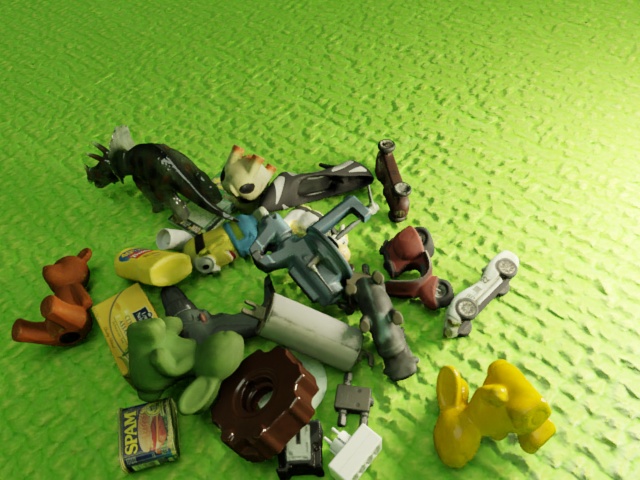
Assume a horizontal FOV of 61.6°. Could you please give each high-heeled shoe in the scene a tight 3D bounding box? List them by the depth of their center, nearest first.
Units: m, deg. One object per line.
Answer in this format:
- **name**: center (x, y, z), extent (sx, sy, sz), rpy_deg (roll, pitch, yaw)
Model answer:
- **high-heeled shoe**: center (-0.003, -0.102, 1.137), extent (0.145, 0.086, 0.249), rpy_deg (25, 48, 32)

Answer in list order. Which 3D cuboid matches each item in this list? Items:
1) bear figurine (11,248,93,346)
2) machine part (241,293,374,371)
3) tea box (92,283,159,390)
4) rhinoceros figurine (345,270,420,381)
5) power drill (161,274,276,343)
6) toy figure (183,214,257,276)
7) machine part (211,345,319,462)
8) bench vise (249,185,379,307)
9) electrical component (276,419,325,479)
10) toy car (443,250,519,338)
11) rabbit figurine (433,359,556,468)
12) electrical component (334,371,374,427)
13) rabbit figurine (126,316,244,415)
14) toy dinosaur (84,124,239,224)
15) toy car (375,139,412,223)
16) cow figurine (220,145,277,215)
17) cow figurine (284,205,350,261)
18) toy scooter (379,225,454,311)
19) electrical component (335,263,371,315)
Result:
- **bear figurine**: center (-0.494, 0.097, 1.018), extent (0.120, 0.131, 0.196), rpy_deg (-32, 56, 16)
- **machine part**: center (-0.017, 0.154, 0.900), extent (0.243, 0.079, 0.079), rpy_deg (23, 53, -10)
- **tea box**: center (-0.332, 0.171, 0.974), extent (0.098, 0.068, 0.170), rpy_deg (-32, 54, -17)
- **rhinoceros figurine**: center (0.105, 0.145, 0.914), extent (0.073, 0.112, 0.190), rpy_deg (-23, 66, 0)
- **power drill**: center (-0.171, 0.136, 0.976), extent (0.207, 0.085, 0.232), rpy_deg (-19, 53, -13)
- **toy figure**: center (-0.187, 0.005, 1.085), extent (0.180, 0.082, 0.089), rpy_deg (-33, 36, -10)
- **machine part**: center (-0.089, 0.250, 0.845), extent (0.179, 0.056, 0.179), rpy_deg (-24, 35, 18)
- **bench vise**: center (-0.002, -0.007, 0.975), extent (0.240, 0.128, 0.224), rpy_deg (-39, 67, -12)
- **electrical component**: center (-0.033, 0.307, 0.841), extent (0.075, 0.047, 0.119), rpy_deg (-8, 50, 0)
- **toy car**: center (0.284, 0.097, 0.955), extent (0.202, 0.073, 0.056), rpy_deg (-39, 60, -22)
- **rabbit figurine**: center (0.239, 0.261, 0.808), extent (0.173, 0.121, 0.162), rpy_deg (-38, 51, 1)
- **electrical component**: center (0.057, 0.262, 0.883), extent (0.063, 0.021, 0.094), rpy_deg (3, 51, 9)
- **rabbit figurine**: center (-0.205, 0.192, 0.843), extent (0.170, 0.121, 0.159), rpy_deg (-4, 73, 3)
- **toy dinosaur**: center (-0.334, -0.143, 1.125), extent (0.405, 0.192, 0.131), rpy_deg (12, 59, 38)
- **toy car**: center (0.148, -0.129, 1.143), extent (0.053, 0.089, 0.202), rpy_deg (-8, 52, -5)
- **cow figurine**: center (-0.149, -0.111, 1.113), extent (0.086, 0.195, 0.127), rpy_deg (30, 90, 9)
- **cow figurine**: center (0.002, -0.012, 1.085), extent (0.168, 0.068, 0.098), rpy_deg (25, 52, 23)
- **toy scooter**: center (0.160, 0.057, 1.005), extent (0.135, 0.075, 0.184), rpy_deg (-14, 55, 0)
- **electrical component**: center (0.062, 0.090, 1.010), extent (0.078, 0.045, 0.102), rpy_deg (8, 50, -23)
